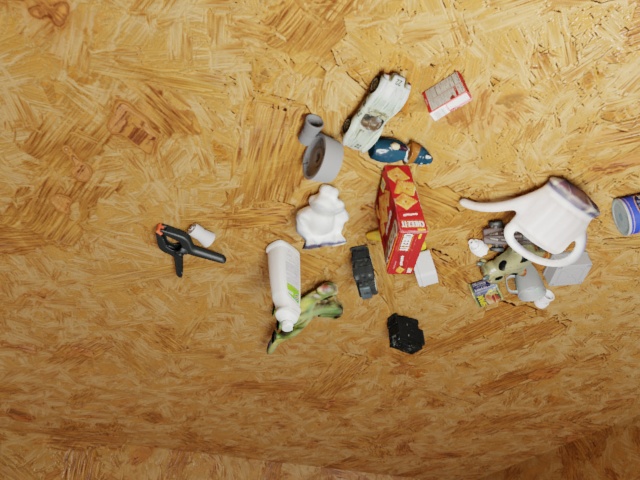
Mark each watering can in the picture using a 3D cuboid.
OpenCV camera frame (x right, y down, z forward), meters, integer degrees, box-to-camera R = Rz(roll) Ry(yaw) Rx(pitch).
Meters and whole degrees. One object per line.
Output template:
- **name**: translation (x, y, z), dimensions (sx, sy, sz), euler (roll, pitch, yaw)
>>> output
- **watering can**: translation (0.554, -0.069, 1.322), dimensions (0.346, 0.221, 0.106), euler (33, 23, -7)

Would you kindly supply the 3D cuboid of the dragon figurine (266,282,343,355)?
- **dragon figurine**: translation (-0.038, 0.256, 1.676), dimensions (0.243, 0.125, 0.400), euler (-2, -38, -16)

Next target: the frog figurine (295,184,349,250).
- **frog figurine**: translation (0.004, -0.066, 1.317), dimensions (0.137, 0.158, 0.124), euler (-1, 14, 9)
